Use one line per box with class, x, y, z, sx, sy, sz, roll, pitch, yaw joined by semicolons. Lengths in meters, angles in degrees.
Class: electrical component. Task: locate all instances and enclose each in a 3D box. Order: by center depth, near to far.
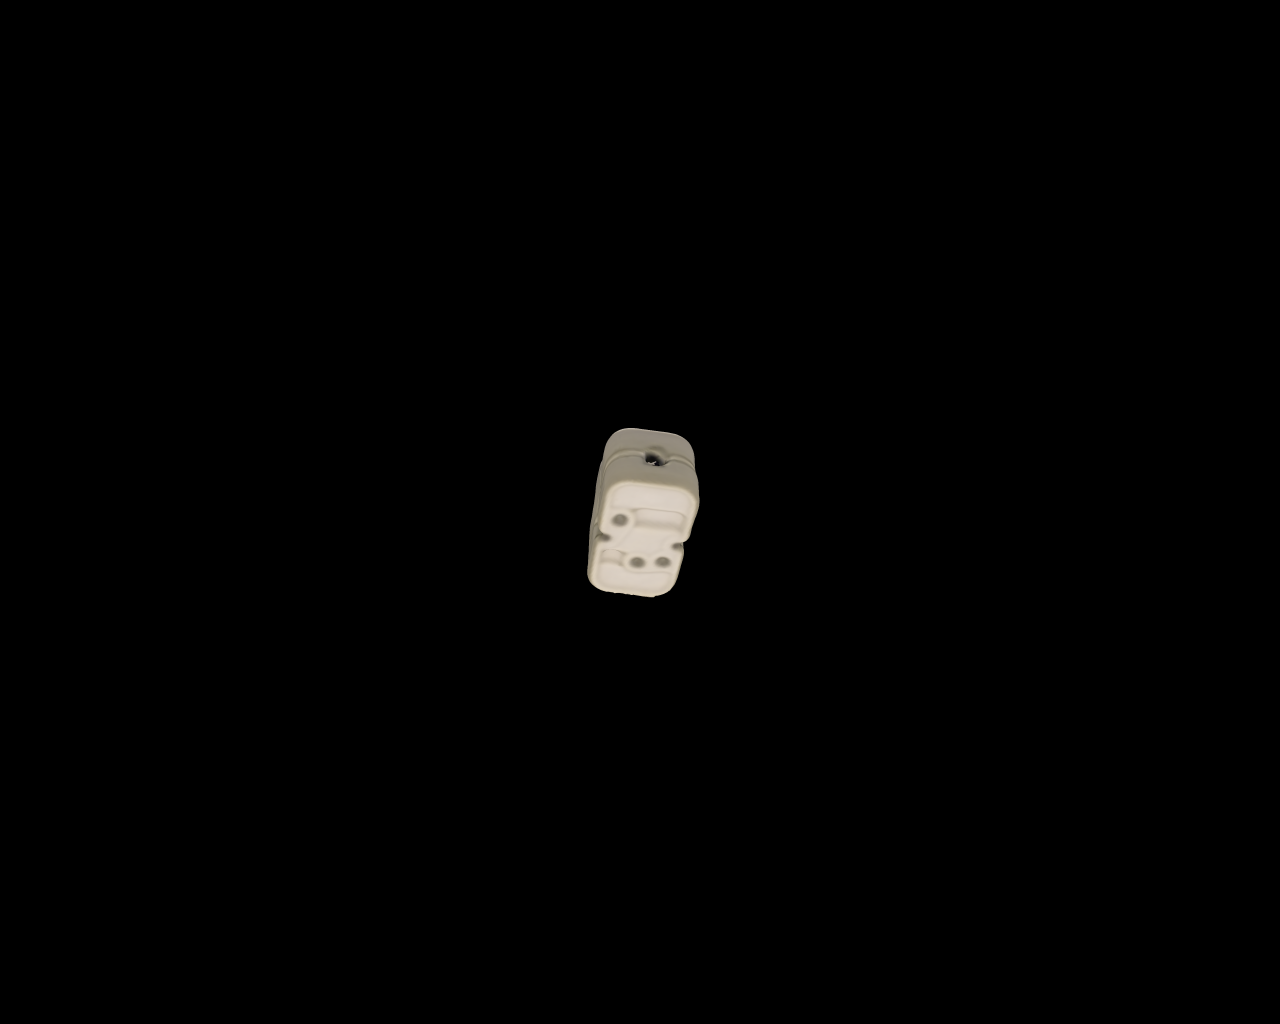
electrical component;0.001;-0.003;0.650;0.054;0.095;0.059;7;43;-7
